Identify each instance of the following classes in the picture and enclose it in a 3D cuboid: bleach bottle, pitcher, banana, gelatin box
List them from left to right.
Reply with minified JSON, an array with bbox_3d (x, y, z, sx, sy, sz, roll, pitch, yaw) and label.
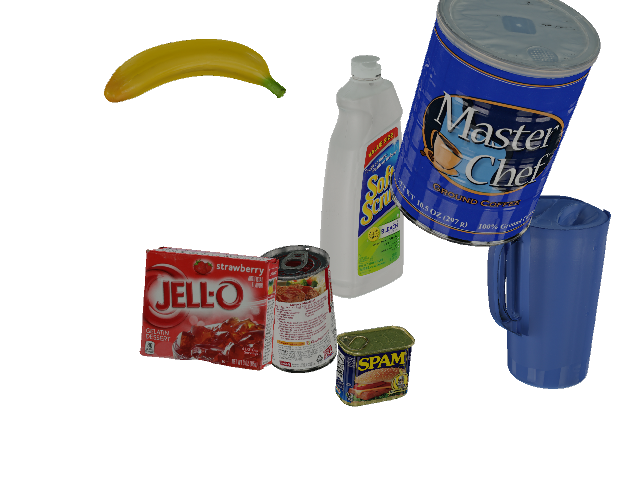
[{"bbox_3d":[-0.130,-0.174,1.078,0.197,0.070,0.037,-8,-39,-29],"label":"banana"},{"bbox_3d":[-0.075,0.045,0.718,0.089,0.073,0.030,6,5,14],"label":"gelatin box"},{"bbox_3d":[0.043,-0.070,1.143,0.102,0.251,0.068,-21,31,-36],"label":"bleach bottle"},{"bbox_3d":[0.298,0.071,1.412,0.149,0.243,0.145,4,21,12],"label":"pitcher"}]

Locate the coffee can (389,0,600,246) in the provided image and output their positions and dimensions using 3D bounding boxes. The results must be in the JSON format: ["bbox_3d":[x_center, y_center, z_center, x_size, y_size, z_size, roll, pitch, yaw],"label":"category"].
[{"bbox_3d":[0.110,-0.082,0.698,0.102,0.140,0.103,7,40,-7],"label":"coffee can"}]

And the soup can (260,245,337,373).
[{"bbox_3d":[-0.021,0.064,1.000,0.068,0.102,0.068,-5,25,2],"label":"soup can"}]

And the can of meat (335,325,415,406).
[{"bbox_3d":[0.071,0.168,1.421,0.102,0.084,0.057,-7,25,-21],"label":"can of meat"}]
